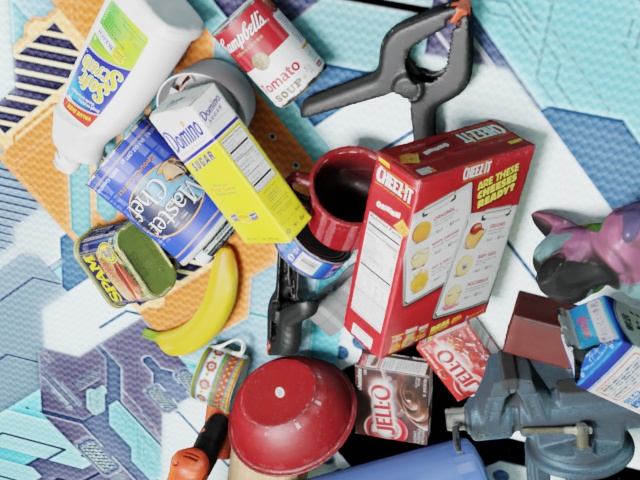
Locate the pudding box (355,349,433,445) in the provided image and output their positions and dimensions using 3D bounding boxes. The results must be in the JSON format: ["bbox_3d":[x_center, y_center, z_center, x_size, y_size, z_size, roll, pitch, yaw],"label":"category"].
[{"bbox_3d":[0.089,0.189,1.278,0.090,0.039,0.113,7,122,13],"label":"pudding box"}]

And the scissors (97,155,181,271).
[{"bbox_3d":[-0.200,-0.049,1.238,0.096,0.016,0.201,-12,117,25],"label":"scissors"}]

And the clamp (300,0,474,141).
[{"bbox_3d":[0.097,-0.149,1.073,0.164,0.036,0.210,37,127,-8],"label":"clamp"}]

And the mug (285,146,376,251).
[{"bbox_3d":[0.019,-0.042,1.118,0.117,0.093,0.081,14,155,-1],"label":"mug"}]

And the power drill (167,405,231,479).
[{"bbox_3d":[-0.146,0.292,1.325,0.057,0.187,0.185,18,122,5],"label":"power drill"}]

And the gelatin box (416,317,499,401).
[{"bbox_3d":[0.166,0.136,1.228,0.073,0.030,0.089,-28,109,29],"label":"gelatin box"}]

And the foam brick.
[{"bbox_3d":[0.246,0.098,1.167,0.078,0.053,0.051,15,123,10],"label":"foam brick"}]

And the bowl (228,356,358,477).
[{"bbox_3d":[-0.040,0.191,1.242,0.162,0.162,0.055,-4,140,20],"label":"bowl"}]

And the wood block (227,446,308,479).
[{"bbox_3d":[-0.065,0.300,1.363,0.090,0.090,0.206,15,123,8],"label":"wood block"}]

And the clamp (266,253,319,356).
[{"bbox_3d":[-0.038,0.069,1.226,0.039,0.120,0.172,4,146,-15],"label":"clamp"}]

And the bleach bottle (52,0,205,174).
[{"bbox_3d":[-0.220,-0.161,1.138,0.103,0.067,0.251,49,126,17],"label":"bleach bottle"}]

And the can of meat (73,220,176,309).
[{"bbox_3d":[-0.227,0.027,1.254,0.084,0.057,0.102,-11,118,44],"label":"can of meat"}]

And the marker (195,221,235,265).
[{"bbox_3d":[-0.102,-0.017,1.217,0.020,0.020,0.121,39,116,-8],"label":"marker"}]

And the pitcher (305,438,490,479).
[{"bbox_3d":[0.080,0.319,1.252,0.242,0.149,0.145,-17,125,-5],"label":"pitcher"}]

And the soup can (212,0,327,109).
[{"bbox_3d":[-0.051,-0.192,1.075,0.069,0.068,0.102,-34,107,31],"label":"soup can"}]

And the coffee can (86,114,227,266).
[{"bbox_3d":[-0.170,-0.054,1.173,0.140,0.102,0.103,40,123,-9],"label":"coffee can"}]

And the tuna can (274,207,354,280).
[{"bbox_3d":[-0.008,0.001,1.167,0.086,0.086,0.034,36,125,-6],"label":"tuna can"}]

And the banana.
[{"bbox_3d":[-0.145,0.087,1.291,0.069,0.037,0.198,40,123,-9],"label":"banana"}]

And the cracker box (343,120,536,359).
[{"bbox_3d":[0.116,-0.002,1.080,0.072,0.163,0.214,38,133,37],"label":"cracker box"}]

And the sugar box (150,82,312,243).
[{"bbox_3d":[-0.092,-0.074,1.087,0.176,0.048,0.094,51,153,-22],"label":"sugar box"}]
